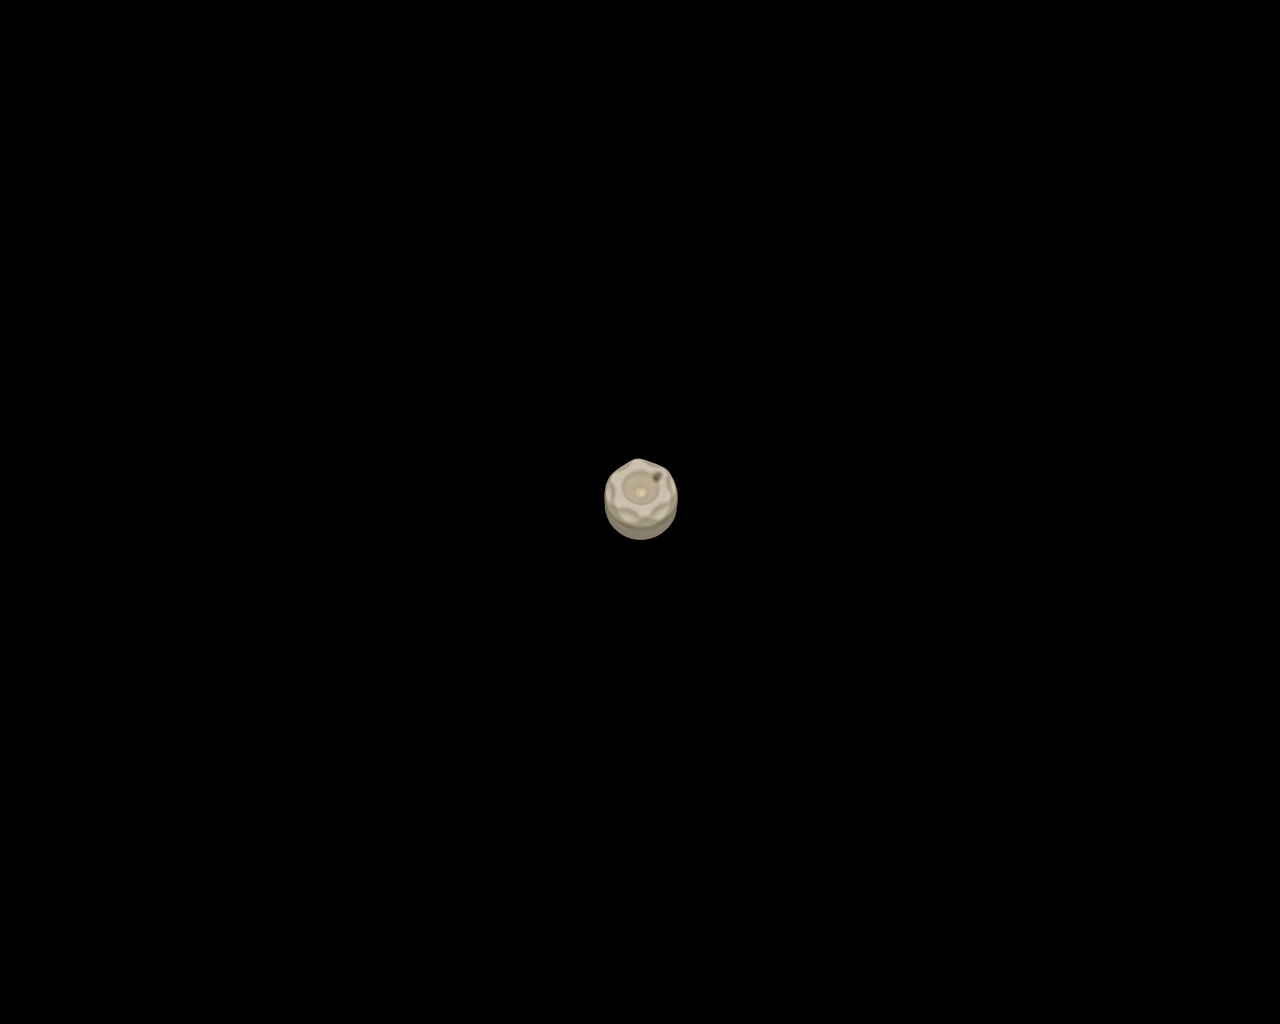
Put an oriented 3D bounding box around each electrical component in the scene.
[{"bbox_3d":[0.001,-0.003,0.650,0.043,0.043,0.062,0,-24,0],"label":"electrical component"}]
